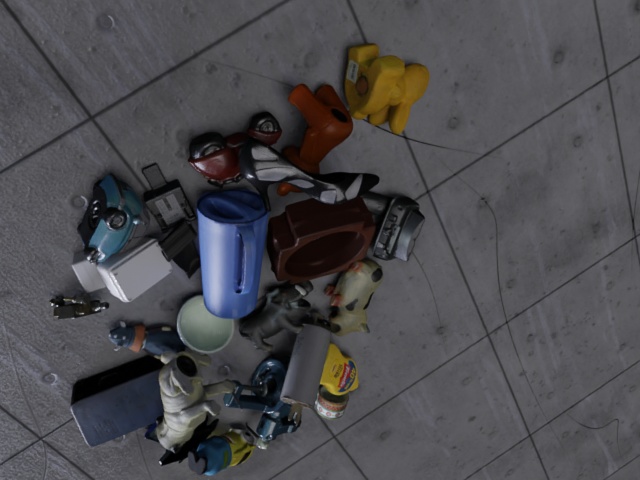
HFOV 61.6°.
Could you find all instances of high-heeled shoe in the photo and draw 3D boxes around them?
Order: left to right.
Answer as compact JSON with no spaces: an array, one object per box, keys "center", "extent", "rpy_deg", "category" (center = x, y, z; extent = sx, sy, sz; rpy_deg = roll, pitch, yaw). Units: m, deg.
[{"center":[-0.016,-0.133,0.947],"extent":[0.249,0.086,0.145],"rpy_deg":[-15,119,-13],"category":"high-heeled shoe"}]

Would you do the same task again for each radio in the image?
[{"center":[-0.399,0.331,1.141],"extent":[0.230,0.073,0.130],"rpy_deg":[-21,119,-12],"category":"radio"}]

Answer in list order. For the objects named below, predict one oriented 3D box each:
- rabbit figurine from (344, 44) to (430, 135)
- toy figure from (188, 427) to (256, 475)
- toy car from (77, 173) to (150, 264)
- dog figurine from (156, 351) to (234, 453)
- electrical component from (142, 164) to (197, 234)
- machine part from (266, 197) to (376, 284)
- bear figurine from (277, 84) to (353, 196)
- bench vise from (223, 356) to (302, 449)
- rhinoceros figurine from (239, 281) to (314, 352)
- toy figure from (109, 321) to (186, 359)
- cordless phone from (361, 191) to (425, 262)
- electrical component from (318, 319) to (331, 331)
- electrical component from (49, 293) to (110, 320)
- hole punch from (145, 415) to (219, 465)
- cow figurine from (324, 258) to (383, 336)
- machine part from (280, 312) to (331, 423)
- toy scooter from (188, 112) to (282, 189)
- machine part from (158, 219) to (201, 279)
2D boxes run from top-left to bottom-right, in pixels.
[{"center":[0.141,-0.287,1.027],"extent":[0.173,0.122,0.162],"rpy_deg":[-18,124,-34],"category":"rabbit figurine"},{"center":[-0.229,0.493,1.249],"extent":[0.089,0.082,0.180],"rpy_deg":[-53,155,23],"category":"toy figure"},{"center":[-0.362,-0.031,0.966],"extent":[0.103,0.109,0.161],"rpy_deg":[10,120,-43],"category":"toy car"},{"center":[-0.297,0.327,1.090],"extent":[0.190,0.121,0.172],"rpy_deg":[-41,87,20],"category":"dog figurine"},{"center":[-0.287,-0.080,0.999],"extent":[0.075,0.048,0.119],"rpy_deg":[-23,122,-10],"category":"electrical component"},{"center":[-0.002,-0.003,1.071],"extent":[0.201,0.087,0.200],"rpy_deg":[-16,153,-16],"category":"machine part"},{"center":[-0.026,-0.183,1.025],"extent":[0.120,0.132,0.196],"rpy_deg":[-20,160,-48],"category":"bear figurine"},{"center":[-0.133,0.361,1.214],"extent":[0.240,0.129,0.223],"rpy_deg":[26,96,-47],"category":"bench vise"},{"center":[-0.090,0.156,1.177],"extent":[0.190,0.073,0.112],"rpy_deg":[-39,110,3],"category":"rhinoceros figurine"},{"center":[-0.355,0.207,1.105],"extent":[0.154,0.064,0.058],"rpy_deg":[16,145,-22],"category":"toy figure"},{"center":[0.120,-0.035,1.167],"extent":[0.184,0.089,0.146],"rpy_deg":[14,110,-14],"category":"cordless phone"},{"center":[-0.004,0.214,1.261],"extent":[0.094,0.021,0.063],"rpy_deg":[27,103,-28],"category":"electrical component"},{"center":[-0.459,0.123,1.011],"extent":[0.078,0.102,0.045],"rpy_deg":[-12,92,-53],"category":"electrical component"},{"center":[-0.319,0.437,1.224],"extent":[0.142,0.092,0.115],"rpy_deg":[-51,152,5],"category":"hole punch"},{"center":[0.080,0.133,1.221],"extent":[0.127,0.086,0.194],"rpy_deg":[22,104,-22],"category":"cow figurine"},{"center":[-0.030,0.273,1.172],"extent":[0.079,0.079,0.243],"rpy_deg":[30,62,-30],"category":"machine part"},{"center":[-0.147,-0.148,1.005],"extent":[0.184,0.075,0.135],"rpy_deg":[-24,122,-14],"category":"toy scooter"},{"center":[-0.260,0.020,1.023],"extent":[0.084,0.039,0.138],"rpy_deg":[-53,160,-24],"category":"machine part"}]
